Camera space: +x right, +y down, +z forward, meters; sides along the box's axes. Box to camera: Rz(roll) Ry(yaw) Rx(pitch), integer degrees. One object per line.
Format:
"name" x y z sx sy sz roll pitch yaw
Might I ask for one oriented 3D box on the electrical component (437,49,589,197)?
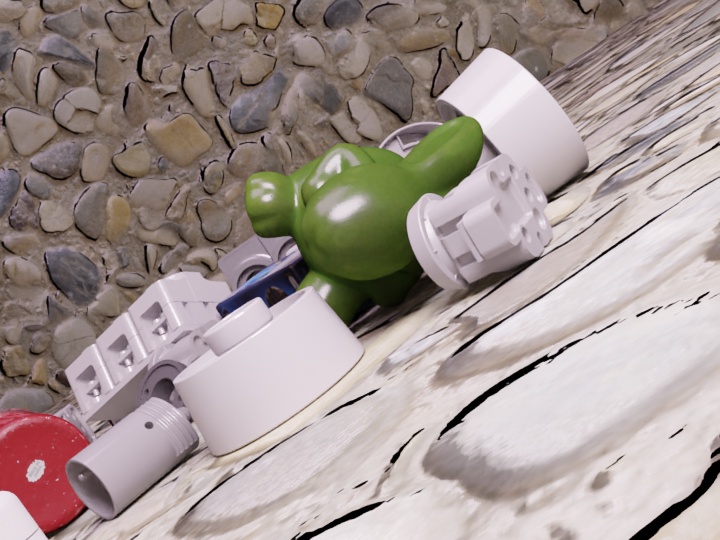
"electrical component" 0.098 -0.090 0.738 0.060 0.108 0.108 -41 5 -2

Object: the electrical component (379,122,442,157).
"electrical component" 0.056 -0.076 0.924 0.099 0.099 0.064 -36 -1 -15

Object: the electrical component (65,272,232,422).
"electrical component" -0.187 0.070 0.981 0.150 0.061 0.089 -41 -24 27

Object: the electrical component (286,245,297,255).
"electrical component" -0.020 -0.011 0.975 0.096 0.061 0.061 -30 7 42

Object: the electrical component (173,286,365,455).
"electrical component" -0.058 0.051 0.628 0.108 0.060 0.108 -34 5 4

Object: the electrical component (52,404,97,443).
"electrical component" -0.300 0.175 1.055 0.059 0.053 0.095 -34 5 -2

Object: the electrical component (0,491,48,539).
"electrical component" -0.222 0.165 0.617 0.095 0.059 0.054 -29 7 47

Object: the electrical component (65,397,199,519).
"electrical component" -0.135 0.111 0.662 0.081 0.043 0.043 -39 7 -40

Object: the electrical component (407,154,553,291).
"electrical component" 0.063 -0.023 0.582 0.057 0.058 0.078 -28 7 30

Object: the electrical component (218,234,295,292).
"electrical component" -0.057 -0.015 1.091 0.150 0.089 0.061 -33 5 8

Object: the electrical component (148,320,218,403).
"electrical component" -0.137 0.081 0.889 0.057 0.058 0.078 -28 7 29
